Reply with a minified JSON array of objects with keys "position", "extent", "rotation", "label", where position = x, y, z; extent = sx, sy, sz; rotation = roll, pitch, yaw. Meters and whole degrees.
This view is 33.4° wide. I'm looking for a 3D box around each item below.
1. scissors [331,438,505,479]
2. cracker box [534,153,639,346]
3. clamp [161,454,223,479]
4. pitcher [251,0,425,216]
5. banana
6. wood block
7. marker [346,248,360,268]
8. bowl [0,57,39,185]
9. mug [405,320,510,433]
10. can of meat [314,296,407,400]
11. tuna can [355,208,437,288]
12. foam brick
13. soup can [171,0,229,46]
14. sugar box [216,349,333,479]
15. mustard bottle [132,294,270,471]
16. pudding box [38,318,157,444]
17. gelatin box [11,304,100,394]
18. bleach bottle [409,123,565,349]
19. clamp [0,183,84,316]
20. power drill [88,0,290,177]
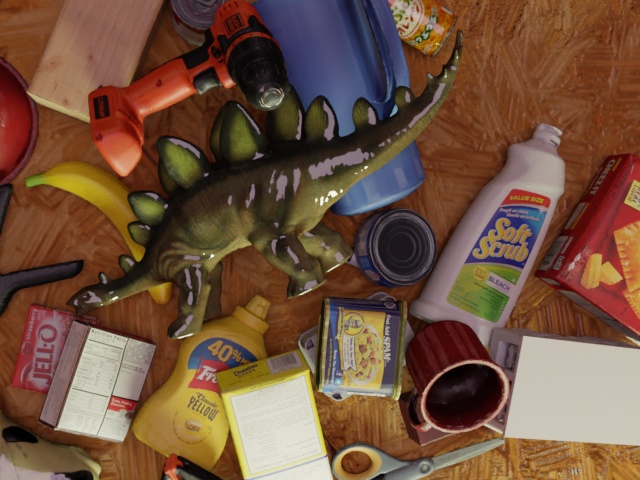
[{"position":[0.098,0.238,1.177],"extent":[0.201,0.016,0.096],"rotation":[-32,95,-7],"label":"scissors"},{"position":[0.374,0.029,1.185],"extent":[0.213,0.072,0.164],"rotation":[33,87,-8],"label":"cracker box"},{"position":[-0.102,0.311,1.109],"extent":[0.164,0.036,0.210],"rotation":[-17,109,-1],"label":"clamp"},{"position":[0.027,-0.154,1.095],"extent":[0.145,0.149,0.243],"rotation":[-20,100,9],"label":"pitcher"},{"position":[-0.214,-0.020,1.124],"extent":[0.198,0.037,0.070],"rotation":[43,101,-5],"label":"banana"},{"position":[-0.214,-0.223,1.093],"extent":[0.090,0.091,0.206],"rotation":[22,87,-8],"label":"wood block"},{"position":[-0.008,0.001,1.159],"extent":[0.121,0.020,0.020],"rotation":[21,87,-8],"label":"marker"},{"position":[-0.373,-0.123,1.090],"extent":[0.162,0.055,0.162],"rotation":[0,90,-8],"label":"bowl"},{"position":[0.129,0.145,1.093],"extent":[0.093,0.081,0.117],"rotation":[26,111,-26],"label":"mug"},{"position":[0.040,0.109,1.089],"extent":[0.084,0.057,0.102],"rotation":[5,90,-6],"label":"can of meat"},{"position":[0.083,0.009,1.153],"extent":[0.086,0.034,0.086],"rotation":[2,85,-24],"label":"tuna can"},{"position":[0.132,0.184,1.163],"extent":[0.078,0.051,0.053],"rotation":[-17,92,-8],"label":"foam brick"},{"position":[-0.120,-0.241,1.099],"extent":[0.068,0.102,0.068],"rotation":[0,91,-8],"label":"soup can"},{"position":[-0.044,0.207,1.111],"extent":[0.093,0.048,0.176],"rotation":[-15,119,-8],"label":"sugar box"},{"position":[-0.110,0.143,1.125],"extent":[0.096,0.058,0.191],"rotation":[33,85,-16],"label":"mustard bottle"},{"position":[-0.227,0.146,1.097],"extent":[0.089,0.039,0.113],"rotation":[24,80,-42],"label":"pudding box"},{"position":[-0.277,0.118,1.117],"extent":[0.073,0.030,0.089],"rotation":[14,88,-8],"label":"gelatin box"},{"position":[0.194,-0.013,1.165],"extent":[0.102,0.068,0.251],"rotation":[26,85,-13],"label":"bleach bottle"},{"position":[-0.333,0.041,1.105],"extent":[0.120,0.039,0.171],"rotation":[39,90,-1],"label":"clamp"},{"position":[-0.120,-0.135,0.982],"extent":[0.188,0.184,0.057],"rotation":[-29,124,5],"label":"power drill"}]
